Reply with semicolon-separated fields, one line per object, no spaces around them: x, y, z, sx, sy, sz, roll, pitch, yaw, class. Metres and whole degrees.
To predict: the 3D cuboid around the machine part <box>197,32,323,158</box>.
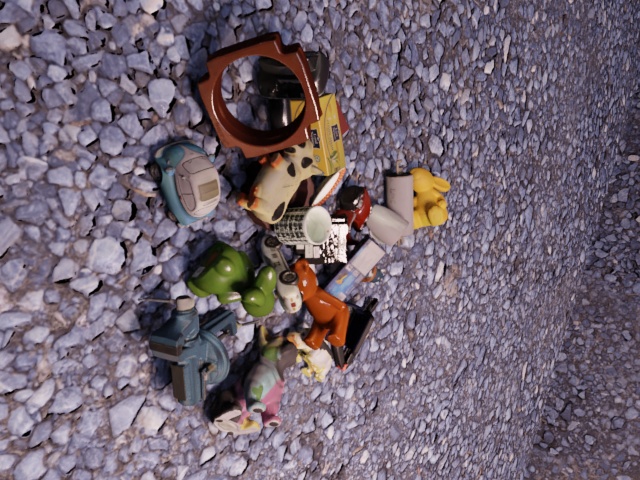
-0.109;-0.270;1.009;0.087;0.201;0.201;-88;160;-56;machine part

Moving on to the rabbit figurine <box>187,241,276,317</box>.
-0.148;0.085;1.063;0.170;0.159;0.121;42;61;-22;rabbit figurine

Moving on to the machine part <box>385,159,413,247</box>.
0.218;-0.098;1.474;0.079;0.079;0.243;-19;114;-42;machine part

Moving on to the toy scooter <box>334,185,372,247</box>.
0.083;-0.039;1.351;0.135;0.075;0.184;39;75;-43;toy scooter

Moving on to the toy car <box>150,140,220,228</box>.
-0.234;-0.100;0.987;0.109;0.103;0.161;-25;115;-39;toy car

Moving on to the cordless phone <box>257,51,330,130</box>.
-0.053;-0.288;1.102;0.089;0.147;0.184;-53;144;-57;cordless phone

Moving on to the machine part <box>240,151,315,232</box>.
-0.092;-0.108;1.167;0.179;0.056;0.179;-15;111;-43;machine part

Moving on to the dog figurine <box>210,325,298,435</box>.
-0.141;0.302;1.189;0.108;0.192;0.219;53;28;-36;dog figurine

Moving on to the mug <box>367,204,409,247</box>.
0.166;-0.040;1.426;0.107;0.109;0.081;39;57;0;mug

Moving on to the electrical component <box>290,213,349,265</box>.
-0.003;-0.004;1.245;0.134;0.058;0.114;1;103;-8;electrical component

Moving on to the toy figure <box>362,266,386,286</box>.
0.118;0.080;1.428;0.154;0.064;0.058;21;47;-51;toy figure

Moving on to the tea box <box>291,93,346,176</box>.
-0.009;-0.234;1.192;0.068;0.098;0.169;-30;118;-39;tea box

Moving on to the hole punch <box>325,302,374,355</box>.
0.072;0.215;1.349;0.116;0.092;0.142;6;107;-89;hole punch

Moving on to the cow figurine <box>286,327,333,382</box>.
-0.019;0.263;1.322;0.098;0.068;0.167;-52;135;-32;cow figurine

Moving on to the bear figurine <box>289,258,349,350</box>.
-0.022;0.141;1.215;0.195;0.120;0.132;45;49;-27;bear figurine

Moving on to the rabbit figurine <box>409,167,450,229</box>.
0.310;-0.131;1.541;0.162;0.122;0.173;-28;100;-42;rabbit figurine

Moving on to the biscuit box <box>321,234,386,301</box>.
0.073;0.082;1.313;0.059;0.063;0.202;40;98;-7;biscuit box

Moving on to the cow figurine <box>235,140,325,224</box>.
-0.071;-0.123;1.082;0.127;0.086;0.195;38;75;-43;cow figurine

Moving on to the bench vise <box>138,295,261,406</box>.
-0.231;0.192;1.058;0.240;0.129;0.223;-32;113;-61;bench vise

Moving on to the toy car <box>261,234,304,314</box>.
-0.084;0.066;1.130;0.056;0.202;0.073;-19;133;-10;toy car
